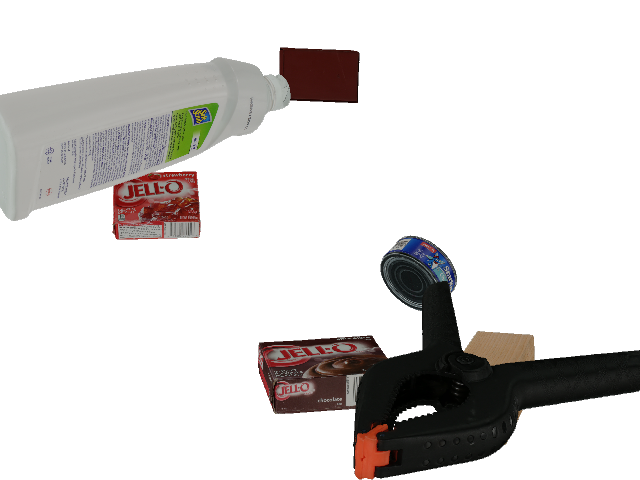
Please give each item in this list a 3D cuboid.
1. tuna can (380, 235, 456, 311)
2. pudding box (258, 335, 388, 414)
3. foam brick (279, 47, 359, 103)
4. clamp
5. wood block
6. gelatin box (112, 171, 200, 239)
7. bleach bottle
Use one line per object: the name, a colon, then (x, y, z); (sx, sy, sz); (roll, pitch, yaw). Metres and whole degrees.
tuna can: (0.111, 0.039, 1.225); (0.086, 0.086, 0.033); (0, 35, 47)
pudding box: (0.004, 0.120, 0.969); (0.113, 0.039, 0.090); (-1, 17, -12)
foam brick: (-0.002, -0.166, 1.071); (0.078, 0.051, 0.053); (2, 12, -5)
clamp: (0.081, 0.083, 0.649); (0.209, 0.036, 0.165); (-20, 31, -41)
wood block: (0.247, 0.208, 1.543); (0.091, 0.090, 0.205); (3, 16, 20)
gelatin box: (-0.171, -0.037, 1.111); (0.089, 0.073, 0.030); (-1, -42, -9)
bleach bottle: (-0.141, -0.093, 0.870); (0.250, 0.068, 0.103); (-16, -31, -28)
